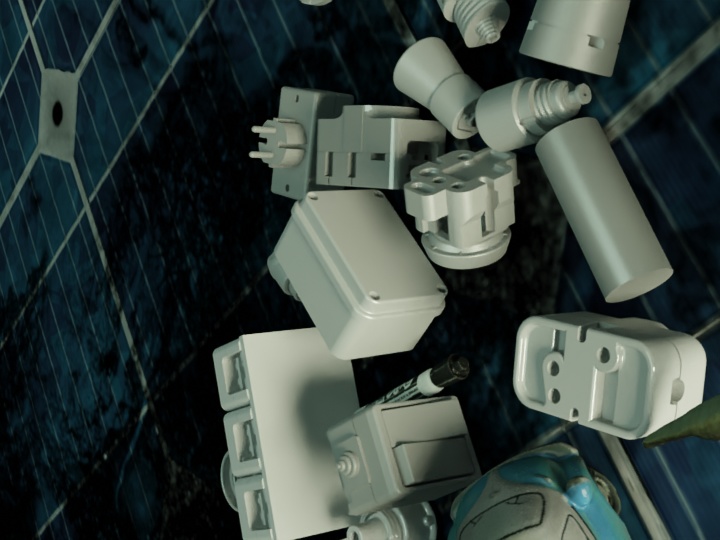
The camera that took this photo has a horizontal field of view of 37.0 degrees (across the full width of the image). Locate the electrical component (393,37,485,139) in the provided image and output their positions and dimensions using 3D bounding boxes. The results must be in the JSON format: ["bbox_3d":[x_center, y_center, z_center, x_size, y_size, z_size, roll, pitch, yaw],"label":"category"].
[{"bbox_3d":[0.058,-0.118,0.711,0.065,0.044,0.044,50,128,30],"label":"electrical component"}]

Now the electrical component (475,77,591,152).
[{"bbox_3d":[0.106,-0.097,0.653,0.078,0.040,0.040,-11,84,50],"label":"electrical component"}]

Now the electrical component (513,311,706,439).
[{"bbox_3d":[0.141,0.056,0.603,0.095,0.059,0.053,13,102,50],"label":"electrical component"}]

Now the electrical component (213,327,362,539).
[{"bbox_3d":[-0.051,0.124,0.814,0.062,0.089,0.150,-25,72,55],"label":"electrical component"}]

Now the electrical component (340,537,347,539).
[{"bbox_3d":[-0.011,0.226,0.804,0.055,0.055,0.047,-34,70,46],"label":"electrical component"}]

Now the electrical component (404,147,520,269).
[{"bbox_3d":[0.066,-0.037,0.683,0.058,0.078,0.057,28,135,46],"label":"electrical component"}]

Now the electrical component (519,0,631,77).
[{"bbox_3d":[0.125,-0.141,0.618,0.055,0.055,0.047,31,111,46],"label":"electrical component"}]

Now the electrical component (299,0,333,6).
[{"bbox_3d":[-0.045,-0.244,0.819,0.080,0.051,0.080,4,95,50],"label":"electrical component"}]

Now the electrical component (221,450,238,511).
[{"bbox_3d":[-0.076,0.167,0.877,0.078,0.057,0.058,30,115,46],"label":"electrical component"}]

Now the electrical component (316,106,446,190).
[{"bbox_3d":[0.014,-0.086,0.758,0.089,0.050,0.055,9,99,50],"label":"electrical component"}]

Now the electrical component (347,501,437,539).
[{"bbox_3d":[0.020,0.183,0.757,0.048,0.062,0.048,4,95,50],"label":"electrical component"}]

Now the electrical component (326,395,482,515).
[{"bbox_3d":[0.027,0.122,0.717,0.061,0.096,0.061,-35,64,44],"label":"electrical component"}]

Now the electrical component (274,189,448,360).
[{"bbox_3d":[0.000,0.000,0.758,0.113,0.078,0.057,58,135,31],"label":"electrical component"}]

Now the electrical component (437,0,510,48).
[{"bbox_3d":[0.070,-0.180,0.690,0.043,0.043,0.081,-43,60,43],"label":"electrical component"}]

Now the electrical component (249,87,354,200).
[{"bbox_3d":[-0.051,-0.096,0.816,0.047,0.076,0.083,20,107,48],"label":"electrical component"}]

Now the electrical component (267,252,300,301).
[{"bbox_3d":[-0.046,0.008,0.849,0.061,0.035,0.035,53,130,32],"label":"electrical component"}]
